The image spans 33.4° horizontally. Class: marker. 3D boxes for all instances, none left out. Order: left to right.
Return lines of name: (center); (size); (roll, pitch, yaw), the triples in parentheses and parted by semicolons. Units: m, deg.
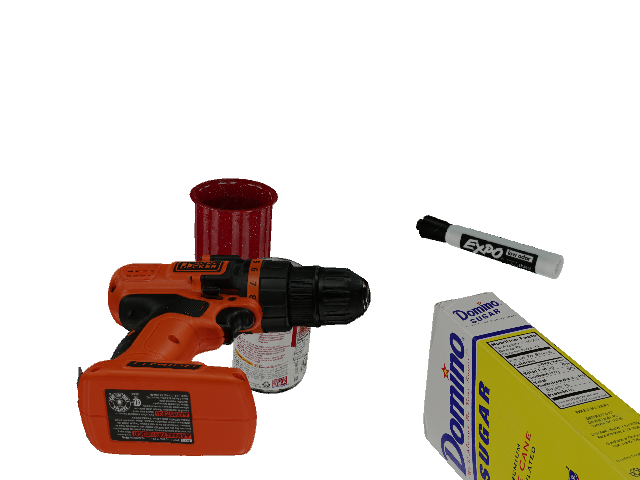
marker: (0.129, 0.003, 0.829); (0.121, 0.020, 0.020); (19, 10, 30)

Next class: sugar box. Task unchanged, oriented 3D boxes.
sugar box: (0.114, 0.107, 0.545); (0.048, 0.093, 0.176); (-11, 28, -25)

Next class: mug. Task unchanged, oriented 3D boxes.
mug: (-0.092, -0.017, 1.154); (0.093, 0.081, 0.117); (7, 25, 7)

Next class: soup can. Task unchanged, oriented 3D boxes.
soup can: (-0.042, 0.075, 0.935); (0.068, 0.102, 0.068); (3, 35, -3)

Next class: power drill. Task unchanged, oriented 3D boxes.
power drill: (-0.064, 0.066, 0.686); (0.184, 0.057, 0.187); (-2, 21, 7)
